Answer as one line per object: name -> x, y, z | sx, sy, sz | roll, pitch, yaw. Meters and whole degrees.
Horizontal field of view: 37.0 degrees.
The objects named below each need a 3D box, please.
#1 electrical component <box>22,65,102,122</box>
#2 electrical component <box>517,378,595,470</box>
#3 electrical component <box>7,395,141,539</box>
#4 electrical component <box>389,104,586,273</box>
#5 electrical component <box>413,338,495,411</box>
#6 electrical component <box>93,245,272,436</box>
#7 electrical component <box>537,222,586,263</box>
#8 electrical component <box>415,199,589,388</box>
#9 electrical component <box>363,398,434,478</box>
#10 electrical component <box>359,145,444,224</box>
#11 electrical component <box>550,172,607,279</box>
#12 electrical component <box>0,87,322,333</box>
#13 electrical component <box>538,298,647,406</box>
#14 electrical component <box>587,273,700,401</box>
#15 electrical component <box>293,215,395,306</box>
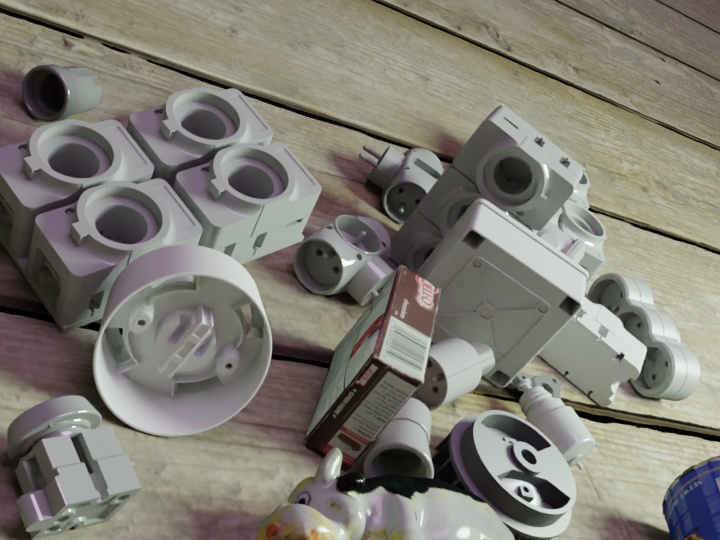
electrical component -> -0.215, -0.129, 0.780 | 0.040, 0.040, 0.046 | 42, 24, 7
electrical component -> 0.145, 0.116, 0.819 | 0.040, 0.040, 0.078 | 4, 44, -44
electrical component -> -0.146, 0.096, 0.535 | 0.066, 0.048, 0.055 | -3, 56, -49
electrical component -> 0.100, -0.047, 0.887 | 0.089, 0.150, 0.061 | 39, 29, 2
electrical component -> 0.066, 0.073, 0.793 | 0.043, 0.043, 0.081 | 48, 32, 18
electrical component -> -0.101, 0.038, 0.616 | 0.099, 0.099, 0.064 | 23, 27, -23
electrical component -> 0.162, -0.004, 0.966 | 0.051, 0.080, 0.080 | 37, 29, 10
electrical component -> 0.103, 0.019, 0.842 | 0.109, 0.108, 0.056 | 34, 33, -6
electrical component -> 0.028, 0.113, 0.701 | 0.044, 0.044, 0.065 | 33, 25, -8
electrical component -> 0.034, -0.087, 0.978 | 0.079, 0.043, 0.077 | 34, 30, -7
electrical component -> 0.180, -0.068, 1.090 | 0.105, 0.060, 0.186 | 27, 32, -18
electrical component -> -0.129, -0.048, 0.686 | 0.186, 0.060, 0.105 | -23, 64, -38
electrical component -> 0.199, 0.064, 0.937 | 0.089, 0.050, 0.056 | 39, 30, 3
electrical component -> 0.277, 0.064, 1.019 | 0.074, 0.052, 0.138 | 13, 38, -36
electrical component -> 0.000, 0.000, 0.822 | 0.079, 0.044, 0.077 | 45, 31, 12
